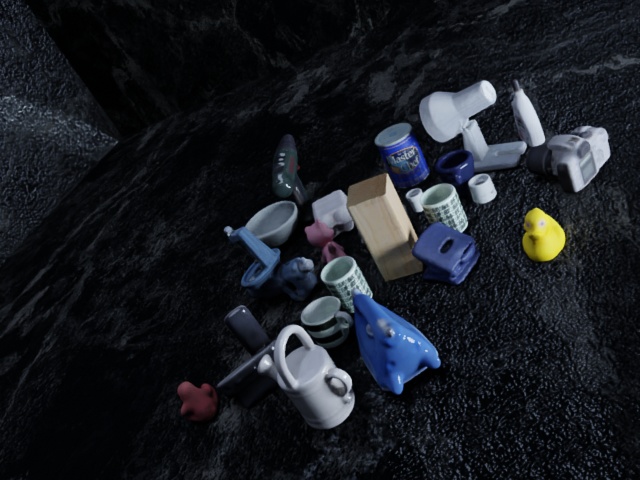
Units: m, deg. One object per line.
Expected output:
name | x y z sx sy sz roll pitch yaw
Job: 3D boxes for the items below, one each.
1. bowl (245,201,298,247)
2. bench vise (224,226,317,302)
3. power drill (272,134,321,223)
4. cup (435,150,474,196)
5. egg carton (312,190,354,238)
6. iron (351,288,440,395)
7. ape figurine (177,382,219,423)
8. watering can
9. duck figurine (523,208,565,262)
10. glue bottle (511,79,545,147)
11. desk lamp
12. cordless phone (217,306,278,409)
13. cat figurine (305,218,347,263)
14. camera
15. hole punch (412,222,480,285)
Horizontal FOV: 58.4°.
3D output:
bowl | -0.125 -0.031 1.593 0.167 0.075 0.167 -22 31 14
bench vise | -0.114 0.041 1.326 0.207 0.220 0.121 -18 32 20
power drill | -0.069 -0.164 1.612 0.075 0.209 0.229 -18 32 20
cup | 0.329 -0.145 1.347 0.091 0.095 0.117 -20 31 17
egg carton | 0.036 -0.069 1.515 0.107 0.069 0.150 -27 30 6
iron | 0.105 0.155 1.039 0.118 0.142 0.257 -33 30 -5
ape figurine | -0.251 0.319 1.152 0.078 0.092 0.076 -37 30 -13
watering can | -0.030 0.231 0.988 0.172 0.194 0.101 -20 31 18
duck figurine | 0.418 -0.022 1.089 0.077 0.086 0.105 -7 37 34
glue bottle | 0.489 -0.310 1.377 0.037 0.173 0.078 -29 30 2
desk lamp | 0.368 -0.277 1.393 0.202 0.214 0.118 -4 39 38
cordless phone | -0.157 0.222 1.122 0.148 0.185 0.093 -39 31 -15
cat figurine | 0.013 0.005 1.373 0.067 0.118 0.127 -32 30 -4
camera | 0.524 -0.187 1.233 0.143 0.101 0.136 -43 32 -21
hole punch | 0.256 0.023 1.158 0.100 0.091 0.109 7 46 46
